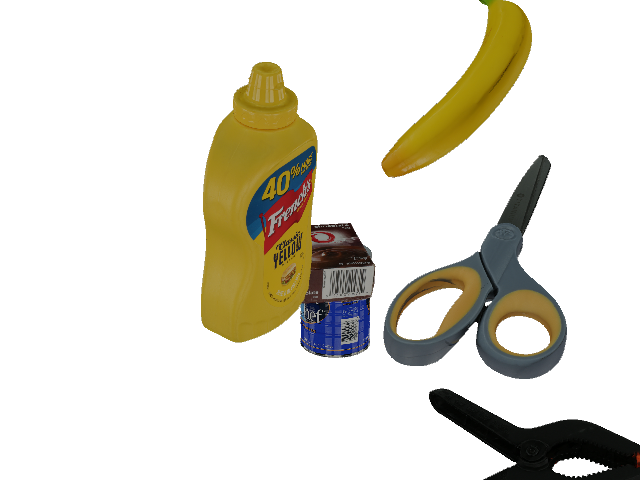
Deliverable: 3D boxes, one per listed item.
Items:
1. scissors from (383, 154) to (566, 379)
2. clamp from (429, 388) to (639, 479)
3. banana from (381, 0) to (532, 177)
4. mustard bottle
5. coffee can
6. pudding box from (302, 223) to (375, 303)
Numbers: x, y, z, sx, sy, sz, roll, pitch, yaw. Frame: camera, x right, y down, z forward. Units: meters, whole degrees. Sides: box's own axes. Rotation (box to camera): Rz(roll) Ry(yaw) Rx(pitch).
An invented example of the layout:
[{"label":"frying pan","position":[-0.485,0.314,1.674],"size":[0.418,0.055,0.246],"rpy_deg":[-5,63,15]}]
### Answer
[{"label":"scissors","position":[0.110,0.011,0.564],"size":[0.096,0.016,0.201],"rpy_deg":[23,43,32]},{"label":"clamp","position":[0.172,0.195,0.892],"size":[0.210,0.036,0.164],"rpy_deg":[3,39,23]},{"label":"banana","position":[0.119,-0.124,0.843],"size":[0.070,0.197,0.037],"rpy_deg":[1,-38,50]},{"label":"mustard bottle","position":[-0.040,-0.030,0.715],"size":[0.058,0.192,0.096],"rpy_deg":[25,40,26]},{"label":"coffee can","position":[0.021,0.082,1.526],"size":[0.103,0.140,0.103],"rpy_deg":[0,21,0]},{"label":"pudding box","position":[-0.016,0.020,0.949],"size":[0.113,0.039,0.090],"rpy_deg":[-1,26,-13]}]
